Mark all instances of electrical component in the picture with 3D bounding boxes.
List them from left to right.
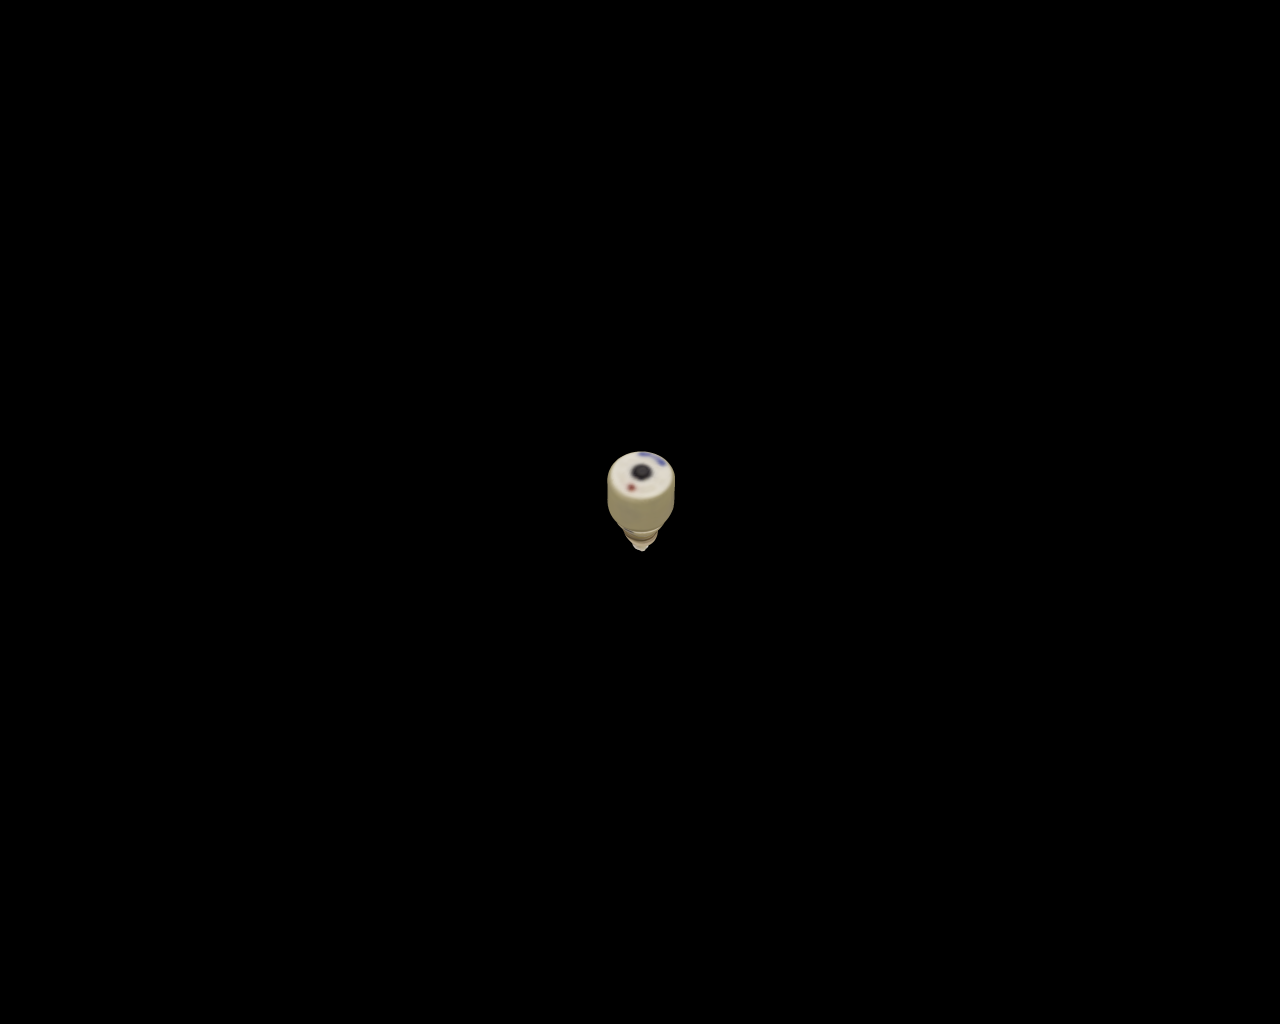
[{"bbox_3d":[0.001,-0.003,0.650,0.040,0.040,0.078,0,-37,0],"label":"electrical component"}]
